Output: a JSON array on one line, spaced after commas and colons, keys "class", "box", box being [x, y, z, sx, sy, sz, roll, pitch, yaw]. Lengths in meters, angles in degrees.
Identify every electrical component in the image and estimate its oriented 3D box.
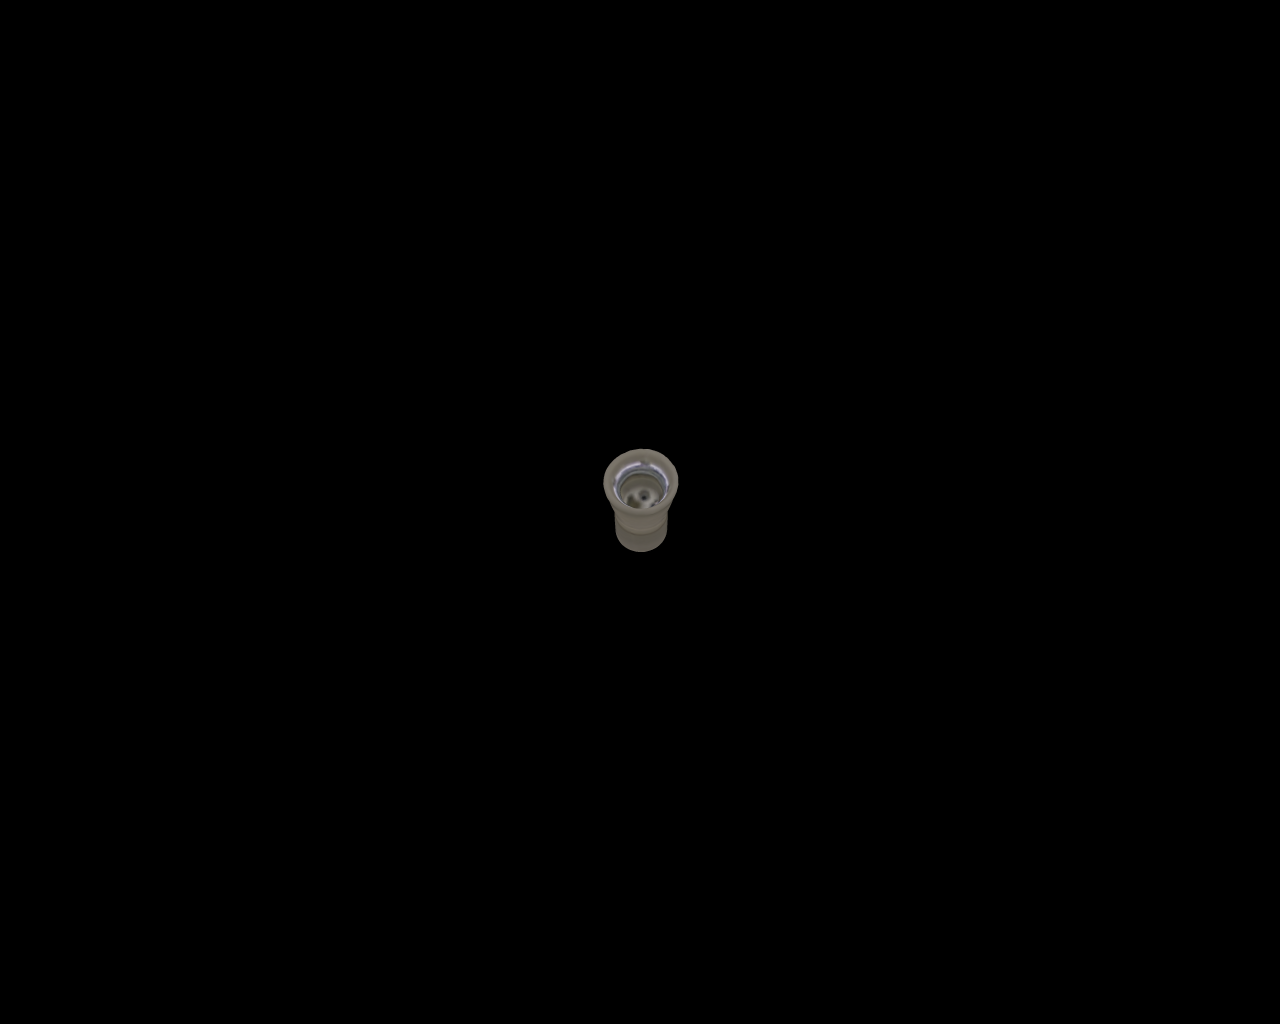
[{"class": "electrical component", "box": [0.001, -0.003, 0.650, 0.044, 0.044, 0.065, 0, -31, 0]}]
